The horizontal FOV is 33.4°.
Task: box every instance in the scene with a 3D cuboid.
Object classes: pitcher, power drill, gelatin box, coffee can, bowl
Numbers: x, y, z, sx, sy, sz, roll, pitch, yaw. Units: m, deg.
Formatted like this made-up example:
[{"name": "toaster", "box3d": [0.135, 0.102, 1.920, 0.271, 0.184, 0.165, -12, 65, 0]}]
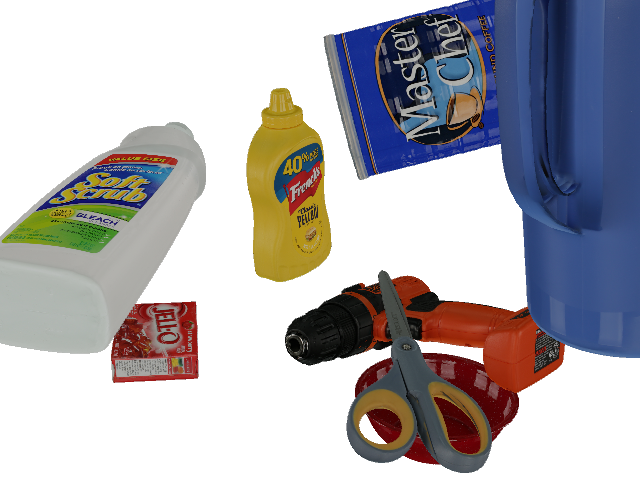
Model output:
[{"name": "pitcher", "box3d": [0.157, -0.062, 0.558, 0.149, 0.243, 0.145, -3, 23, 2]}, {"name": "power drill", "box3d": [0.088, 0.073, 0.861, 0.188, 0.057, 0.184, 9, 17, 35]}, {"name": "gelatin box", "box3d": [-0.144, 0.087, 0.937, 0.073, 0.030, 0.089, -2, 29, -6]}, {"name": "coffee can", "box3d": [0.082, -0.108, 0.735, 0.140, 0.103, 0.103, -14, -1, 5]}, {"name": "bowl", "box3d": [0.114, 0.174, 1.064, 0.162, 0.055, 0.162, 1, 24, 0]}]

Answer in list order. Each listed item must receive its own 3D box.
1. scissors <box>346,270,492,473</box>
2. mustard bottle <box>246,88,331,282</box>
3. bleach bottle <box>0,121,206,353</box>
[{"name": "scissors", "box3d": [0.041, 0.082, 0.700, 0.096, 0.016, 0.202, -8, 34, -21]}, {"name": "mustard bottle", "box3d": [-0.033, -0.061, 1.085, 0.058, 0.192, 0.096, 16, 31, 37]}, {"name": "bleach bottle", "box3d": [-0.149, -0.020, 0.756, 0.102, 0.068, 0.250, 7, 32, 9]}]
